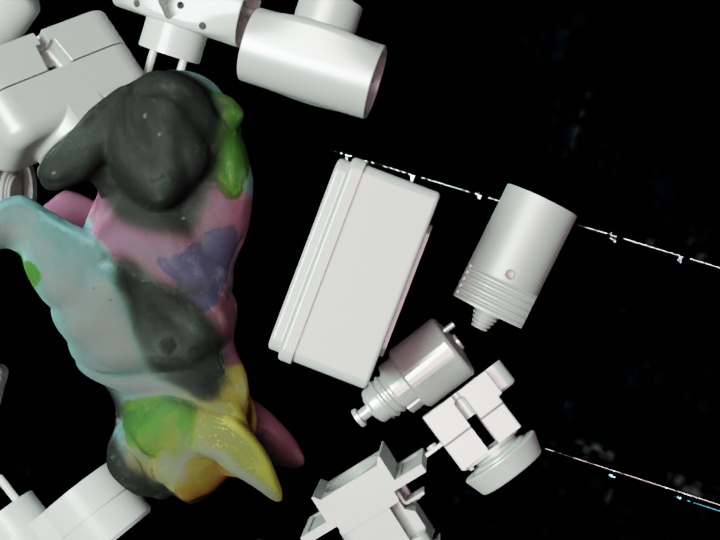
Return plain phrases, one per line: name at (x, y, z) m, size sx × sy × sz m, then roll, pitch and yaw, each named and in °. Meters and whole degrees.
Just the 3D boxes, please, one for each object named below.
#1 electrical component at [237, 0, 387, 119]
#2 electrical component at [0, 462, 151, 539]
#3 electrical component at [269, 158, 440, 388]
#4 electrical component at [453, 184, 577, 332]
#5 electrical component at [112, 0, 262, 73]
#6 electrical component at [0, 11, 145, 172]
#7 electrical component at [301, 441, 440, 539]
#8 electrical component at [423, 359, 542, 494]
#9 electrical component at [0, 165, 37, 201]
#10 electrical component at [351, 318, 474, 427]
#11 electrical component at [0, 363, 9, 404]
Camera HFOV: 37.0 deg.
electrical component at (-0.022, -0.136, 0.617) m, size 0.077 × 0.043 × 0.079 m, roll 18°, pitch 93°, yaw 5°
electrical component at (-0.198, 0.156, 0.635) m, size 0.138 × 0.052 × 0.073 m, roll -39°, pitch 87°, yaw 5°
electrical component at (0.000, 0.000, 0.585) m, size 0.056 × 0.109 × 0.108 m, roll 21°, pitch 93°, yaw 2°
electrical component at (0.085, -0.003, 0.609) m, size 0.043 × 0.043 × 0.081 m, roll 26°, pitch 93°, yaw 5°
electrical component at (-0.105, -0.145, 0.626) m, size 0.077 × 0.043 × 0.079 m, roll 20°, pitch 99°, yaw 5°
electrical component at (-0.172, -0.098, 0.610) m, size 0.095 × 0.054 × 0.059 m, roll -32°, pitch 88°, yaw -34°
electrical component at (0.010, 0.141, 0.620) m, size 0.081 × 0.042 × 0.063 m, roll -33°, pitch 91°, yaw 6°
electrical component at (0.070, 0.093, 0.611) m, size 0.066 × 0.048 × 0.055 m, roll -37°, pitch 83°, yaw -2°
electrical component at (-0.238, -0.049, 0.636) m, size 0.080 × 0.051 × 0.080 m, roll 0°, pitch 91°, yaw 6°
electrical component at (0.029, 0.062, 0.617) m, size 0.078 × 0.040 × 0.040 m, roll -38°, pitch 87°, yaw 5°
electrical component at (-0.240, 0.075, 0.632) m, size 0.042 × 0.064 × 0.081 m, roll 15°, pitch 92°, yaw 5°
